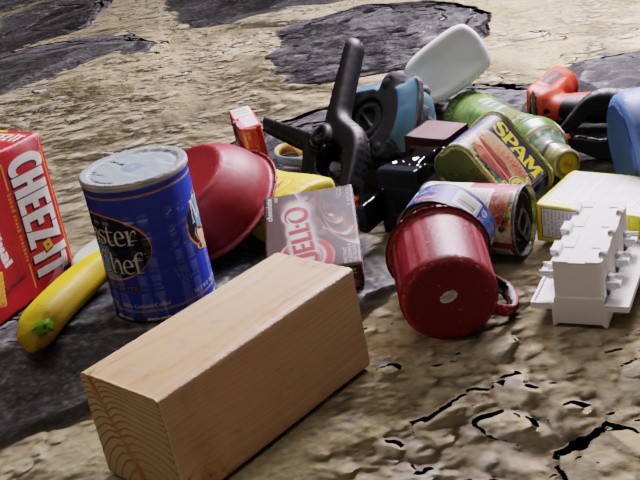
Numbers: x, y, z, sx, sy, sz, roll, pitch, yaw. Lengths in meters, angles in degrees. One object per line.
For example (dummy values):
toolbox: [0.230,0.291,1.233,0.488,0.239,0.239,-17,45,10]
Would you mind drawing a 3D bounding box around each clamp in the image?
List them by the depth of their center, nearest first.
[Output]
clamp: [0.344,-0.125,1.161,0.172,0.120,0.039,-24,-4,24]
clamp: [0.015,-0.122,1.209,0.036,0.165,0.210,22,32,-39]

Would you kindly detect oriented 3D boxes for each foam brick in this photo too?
foam brick: [0.128,-0.084,1.152,0.051,0.078,0.052,10,31,34]

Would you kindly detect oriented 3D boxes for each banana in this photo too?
banana: [-0.243,0.060,1.020,0.070,0.037,0.197,-23,17,17]

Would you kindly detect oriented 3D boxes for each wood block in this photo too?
wood block: [-0.065,0.097,0.809,0.090,0.091,0.205,11,32,41]

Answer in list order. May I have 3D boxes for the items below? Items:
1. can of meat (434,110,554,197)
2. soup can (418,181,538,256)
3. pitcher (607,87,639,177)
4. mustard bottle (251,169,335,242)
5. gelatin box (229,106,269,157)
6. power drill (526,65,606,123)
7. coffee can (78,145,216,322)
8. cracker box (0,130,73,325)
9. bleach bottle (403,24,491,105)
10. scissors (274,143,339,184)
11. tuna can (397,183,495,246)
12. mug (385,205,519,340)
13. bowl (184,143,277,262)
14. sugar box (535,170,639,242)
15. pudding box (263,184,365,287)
can of meat: [0.174,-0.070,1.077,0.083,0.102,0.058,-38,-3,-42]
soup can: [0.148,-0.021,1.015,0.102,0.068,0.068,4,27,30]
pitcher: [0.415,-0.127,1.062,0.243,0.145,0.149,-12,20,3]
mustard bottle: [-0.076,-0.046,1.175,0.096,0.058,0.192,-38,34,-30]
gelatin box: [-0.087,-0.118,1.324,0.030,0.073,0.089,-15,25,-8]
power drill: [0.358,-0.173,1.282,0.188,0.057,0.184,8,30,36]
coffee can: [-0.163,-0.007,1.020,0.103,0.140,0.103,-9,24,4]
cracker box: [-0.345,0.005,1.039,0.072,0.164,0.213,6,29,29]
bleach bottle: [0.151,-0.211,1.370,0.102,0.068,0.251,-36,2,3]
scissors: [0.013,-0.096,1.303,0.096,0.016,0.202,-22,26,-24]
tuna can: [0.115,-0.008,0.972,0.086,0.086,0.033,5,37,31]
mug: [0.114,0.034,0.898,0.117,0.093,0.081,24,26,-13]
bowl: [-0.127,-0.049,1.122,0.162,0.055,0.162,-23,42,21]
sugar box: [0.300,-0.023,0.986,0.176,0.048,0.093,12,32,35]
pudding box: [-0.007,0.001,1.026,0.090,0.039,0.113,-8,42,3]
